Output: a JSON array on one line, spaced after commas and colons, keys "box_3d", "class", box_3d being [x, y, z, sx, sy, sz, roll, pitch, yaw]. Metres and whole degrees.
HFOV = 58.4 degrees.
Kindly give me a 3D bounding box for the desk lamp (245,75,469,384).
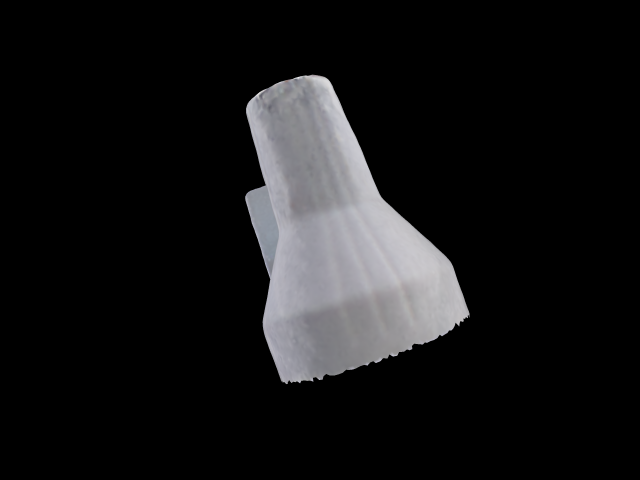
[{"box_3d": [0.004, 0.001, 0.400, 0.118, 0.213, 0.203, -19, 70, -7], "class": "desk lamp"}]
